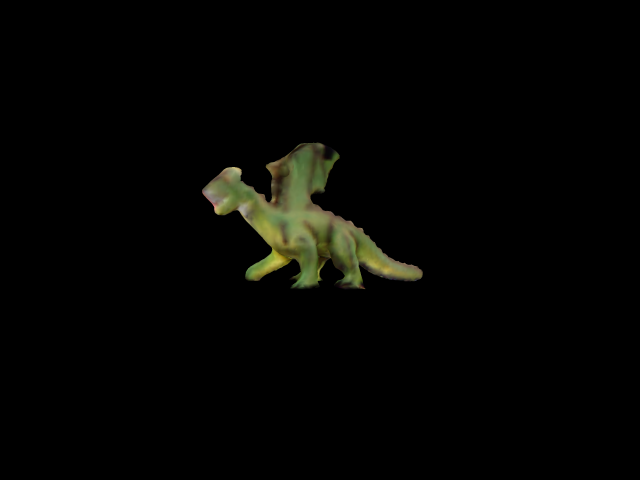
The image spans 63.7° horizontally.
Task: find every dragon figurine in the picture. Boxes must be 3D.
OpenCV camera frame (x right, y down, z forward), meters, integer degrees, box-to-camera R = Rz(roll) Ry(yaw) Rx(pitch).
[{"bbox_3d":[0.003,-0.043,0.850,0.411,0.243,0.122,1,-3,-31],"label":"dragon figurine"}]
